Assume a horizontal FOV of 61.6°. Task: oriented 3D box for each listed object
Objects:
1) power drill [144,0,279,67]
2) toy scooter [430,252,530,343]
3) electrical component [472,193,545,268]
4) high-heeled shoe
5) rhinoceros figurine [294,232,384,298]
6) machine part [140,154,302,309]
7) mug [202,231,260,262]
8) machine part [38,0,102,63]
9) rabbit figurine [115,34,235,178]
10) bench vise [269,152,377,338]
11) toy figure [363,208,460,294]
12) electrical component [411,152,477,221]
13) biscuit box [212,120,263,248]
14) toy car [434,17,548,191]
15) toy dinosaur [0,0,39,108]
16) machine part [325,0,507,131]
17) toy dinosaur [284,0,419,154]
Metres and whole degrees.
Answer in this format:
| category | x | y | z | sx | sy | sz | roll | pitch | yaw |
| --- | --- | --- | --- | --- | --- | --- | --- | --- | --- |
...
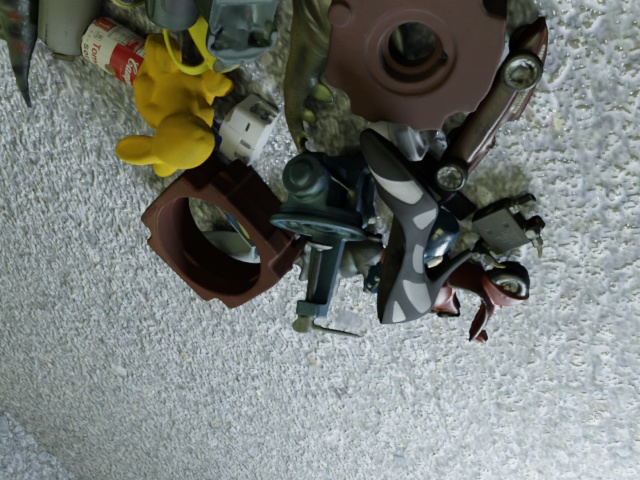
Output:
| category | x | y | z | sx | sy | sz | roll | pitch | yaw |
| --- | --- | --- | --- | --- | --- | --- | --- | --- | --- |
| power drill | -0.110 | -0.280 | 0.497 | 0.207 | 0.086 | 0.231 | 49 | 140 | 22 |
| toy scooter | 0.196 | 0.082 | 0.764 | 0.184 | 0.075 | 0.135 | 11 | 124 | 19 |
| electrical component | 0.238 | -0.008 | 0.687 | 0.102 | 0.045 | 0.078 | -21 | 116 | 40 |
| high-heeled shoe | 0.072 | -0.002 | 0.602 | 0.145 | 0.086 | 0.248 | -36 | 122 | 13 |
| rhinoceros figurine | 0.012 | 0.028 | 0.829 | 0.190 | 0.073 | 0.112 | -4 | 126 | 32 |
| machine part | -0.143 | -0.010 | 0.786 | 0.201 | 0.087 | 0.201 | 47 | 134 | -11 |
| mug | -0.150 | 0.034 | 0.926 | 0.107 | 0.081 | 0.109 | -1 | 135 | 22 |
| machine part | -0.330 | -0.335 | 0.716 | 0.079 | 0.079 | 0.243 | 35 | 136 | 0 |
| rabbit figurine | -0.189 | -0.152 | 0.683 | 0.162 | 0.173 | 0.121 | -42 | 142 | 19 |
| bench vise | 0.009 | -0.001 | 0.684 | 0.129 | 0.240 | 0.223 | 8 | 172 | 14 |
| toy figure | 0.117 | 0.022 | 0.701 | 0.058 | 0.064 | 0.154 | 20 | 133 | -25 |
| electrical component | 0.145 | -0.061 | 0.695 | 0.119 | 0.048 | 0.075 | 44 | 136 | -8 |
| biscuit box | -0.135 | -0.087 | 0.823 | 0.059 | 0.063 | 0.202 | -24 | 112 | 39 |
| toy car | 0.186 | -0.137 | 0.577 | 0.053 | 0.089 | 0.202 | 31 | 134 | 3 |
| toy dinosaur | -0.446 | -0.379 | 0.725 | 0.192 | 0.131 | 0.404 | 2 | 133 | 29 |
| machine part | 0.088 | -0.185 | 0.510 | 0.179 | 0.056 | 0.179 | 8 | 137 | 7 |
| toy dinosaur | 0.022 | -0.264 | 0.556 | 0.198 | 0.105 | 0.471 | 32 | 140 | -2 |
